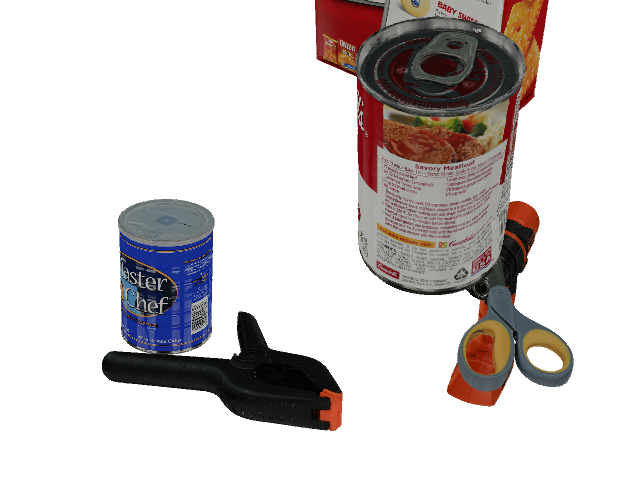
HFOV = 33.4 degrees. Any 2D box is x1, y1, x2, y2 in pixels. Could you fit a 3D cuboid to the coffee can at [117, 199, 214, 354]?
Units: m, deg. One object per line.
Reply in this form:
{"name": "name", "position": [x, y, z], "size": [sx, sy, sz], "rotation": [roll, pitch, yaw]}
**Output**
{"name": "coffee can", "position": [-0.169, 0.039, 1.170], "size": [0.103, 0.140, 0.103], "rotation": [3, 27, -2]}

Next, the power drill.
{"name": "power drill", "position": [0.173, 0.070, 1.077], "size": [0.057, 0.188, 0.184], "rotation": [16, 28, 18]}

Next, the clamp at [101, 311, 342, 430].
{"name": "clamp", "position": [-0.056, 0.108, 0.896], "size": [0.210, 0.036, 0.164], "rotation": [13, 21, 35]}

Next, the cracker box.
{"name": "cracker box", "position": [0.077, -0.200, 0.743], "size": [0.164, 0.214, 0.072], "rotation": [29, 51, 28]}

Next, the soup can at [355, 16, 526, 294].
{"name": "soup can", "position": [0.049, -0.035, 0.460], "size": [0.068, 0.102, 0.068], "rotation": [-1, 43, 1]}

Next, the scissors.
{"name": "scissors", "position": [0.163, 0.056, 0.865], "size": [0.096, 0.016, 0.201], "rotation": [12, 36, 14]}
